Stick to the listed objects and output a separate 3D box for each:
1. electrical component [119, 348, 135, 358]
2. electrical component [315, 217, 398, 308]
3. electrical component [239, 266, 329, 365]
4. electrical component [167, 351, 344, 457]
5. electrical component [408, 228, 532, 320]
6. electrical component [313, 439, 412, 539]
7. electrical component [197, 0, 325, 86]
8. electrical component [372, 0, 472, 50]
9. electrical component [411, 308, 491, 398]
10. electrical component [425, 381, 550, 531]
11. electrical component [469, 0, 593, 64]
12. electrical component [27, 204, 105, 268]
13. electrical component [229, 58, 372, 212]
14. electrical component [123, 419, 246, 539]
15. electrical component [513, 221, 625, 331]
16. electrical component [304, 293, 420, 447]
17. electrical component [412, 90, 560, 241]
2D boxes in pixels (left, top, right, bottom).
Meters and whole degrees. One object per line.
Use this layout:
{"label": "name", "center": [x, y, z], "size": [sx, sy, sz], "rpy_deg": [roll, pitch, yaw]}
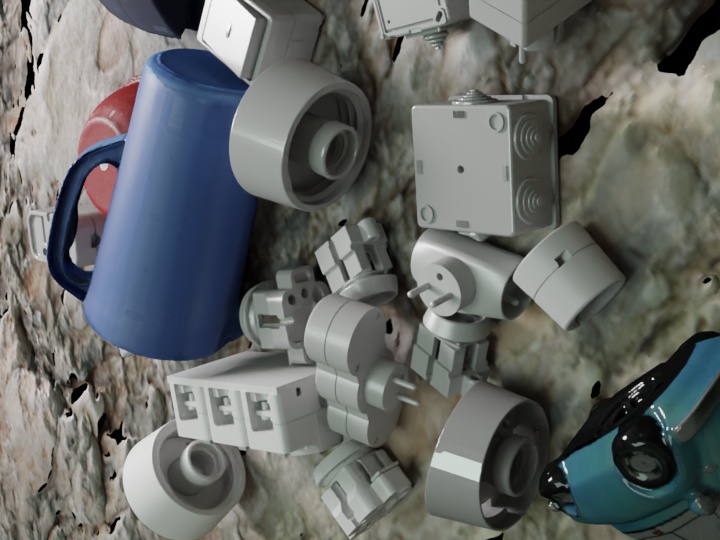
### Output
{"label": "electrical component", "center": [-0.207, 0.026, 1.031], "size": [0.061, 0.062, 0.096], "rpy_deg": [-35, 76, 46]}
{"label": "electrical component", "center": [0.000, 0.000, 0.819], "size": [0.066, 0.048, 0.055], "rpy_deg": [-40, 65, 45]}
{"label": "electrical component", "center": [-0.062, 0.037, 0.886], "size": [0.057, 0.058, 0.078], "rpy_deg": [-3, 99, 44]}
{"label": "electrical component", "center": [-0.079, 0.111, 0.901], "size": [0.150, 0.089, 0.061], "rpy_deg": [-1, 100, 47]}
{"label": "electrical component", "center": [0.066, 0.007, 0.723], "size": [0.077, 0.079, 0.044], "rpy_deg": [24, 125, 36]}
{"label": "electrical component", "center": [0.000, 0.170, 0.860], "size": [0.057, 0.058, 0.078], "rpy_deg": [52, 133, 19]}
{"label": "electrical component", "center": [-0.086, -0.192, 0.841], "size": [0.096, 0.061, 0.061], "rpy_deg": [43, 129, 30]}
{"label": "electrical component", "center": [0.046, -0.194, 0.707], "size": [0.062, 0.061, 0.096], "rpy_deg": [-2, 108, 46]}
{"label": "electrical component", "center": [0.066, 0.052, 0.762], "size": [0.066, 0.048, 0.055], "rpy_deg": [38, 130, 46]}
{"label": "electrical component", "center": [0.084, 0.126, 0.731], "size": [0.064, 0.099, 0.099], "rpy_deg": [12, 110, 38]}
{"label": "electrical component", "center": [0.106, -0.160, 0.653], "size": [0.047, 0.066, 0.076], "rpy_deg": [40, 156, 32]}
{"label": "electrical component", "center": [-0.290, -0.036, 1.102], "size": [0.095, 0.059, 0.053], "rpy_deg": [10, 108, 45]}
{"label": "electrical component", "center": [-0.036, -0.095, 0.787], "size": [0.060, 0.108, 0.108], "rpy_deg": [26, 119, 33]}
{"label": "electrical component", "center": [-0.157, 0.188, 0.996], "size": [0.060, 0.108, 0.108], "rpy_deg": [-42, 70, 38]}
{"label": "electrical component", "center": [0.132, 0.005, 0.675], "size": [0.047, 0.055, 0.055], "rpy_deg": [50, 132, 20]}
{"label": "electrical component", "center": [0.011, 0.082, 0.797], "size": [0.074, 0.052, 0.138], "rpy_deg": [18, 142, 28]}
{"label": "electrical component", "center": [0.081, -0.069, 0.710], "size": [0.100, 0.048, 0.099], "rpy_deg": [9, 108, 45]}
